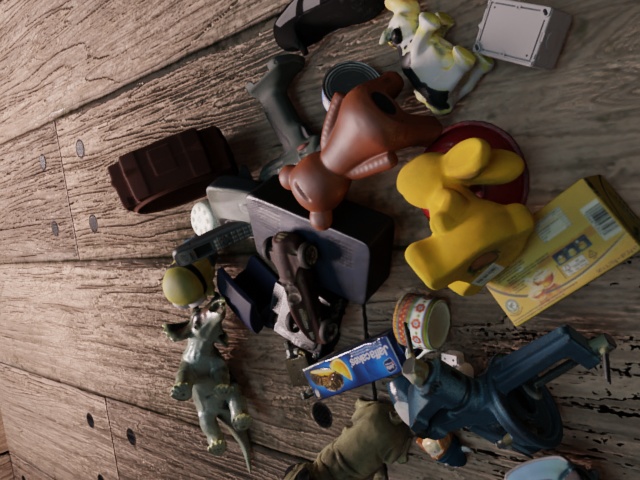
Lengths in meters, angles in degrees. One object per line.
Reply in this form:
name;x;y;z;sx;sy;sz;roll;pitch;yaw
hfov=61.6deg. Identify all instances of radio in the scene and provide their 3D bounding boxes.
radio;-0.002;-0.002;0.823;0.230;0.073;0.130;24;137;30

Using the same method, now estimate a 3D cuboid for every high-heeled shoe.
high-heeled shoe;0.027;-0.366;0.781;0.249;0.086;0.145;-41;40;21

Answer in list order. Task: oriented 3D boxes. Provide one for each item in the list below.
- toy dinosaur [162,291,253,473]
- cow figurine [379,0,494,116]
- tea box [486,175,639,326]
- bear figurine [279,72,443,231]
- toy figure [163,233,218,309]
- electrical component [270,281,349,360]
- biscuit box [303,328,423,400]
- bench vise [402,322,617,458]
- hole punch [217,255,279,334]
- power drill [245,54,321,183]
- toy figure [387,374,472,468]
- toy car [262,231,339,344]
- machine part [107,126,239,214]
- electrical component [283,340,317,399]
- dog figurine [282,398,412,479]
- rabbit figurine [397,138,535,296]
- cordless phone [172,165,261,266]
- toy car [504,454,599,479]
toy dinosaur;-0.213;0.284;1.073;0.192;0.131;0.404;-110;11;-54
cow figurine;0.133;-0.244;0.696;0.167;0.068;0.098;53;135;21
tea box;0.274;0.015;0.620;0.169;0.068;0.098;-45;68;40
bear figurine;0.044;-0.112;0.713;0.120;0.132;0.195;51;134;14
toy figure;-0.243;0.051;1.015;0.082;0.180;0.089;-27;124;26
electrical component;-0.025;0.121;0.918;0.134;0.058;0.114;27;114;34
biscuit box;0.064;0.195;0.851;0.203;0.063;0.059;-34;77;41
bench vise;0.222;0.165;0.633;0.223;0.129;0.240;39;124;-9
hole punch;-0.137;0.106;0.996;0.142;0.092;0.115;40;126;25
power drill;-0.026;-0.182;0.848;0.232;0.086;0.207;-25;90;45
toy figure;0.157;0.268;0.790;0.154;0.058;0.064;56;168;16
toy car;-0.031;0.080;0.814;0.089;0.053;0.201;8;123;37
machine part;-0.250;-0.117;0.950;0.201;0.201;0.087;-178;65;-87
electrical component;-0.032;0.229;0.955;0.078;0.045;0.102;-15;88;41
dog figurine;0.038;0.334;0.817;0.121;0.190;0.172;37;120;30
rabbit figurine;0.151;-0.043;0.617;0.162;0.122;0.173;-56;44;30
cordless phone;-0.178;-0.032;0.918;0.089;0.184;0.146;55;166;28
toy car;0.305;0.332;0.636;0.109;0.103;0.162;-44;59;37
